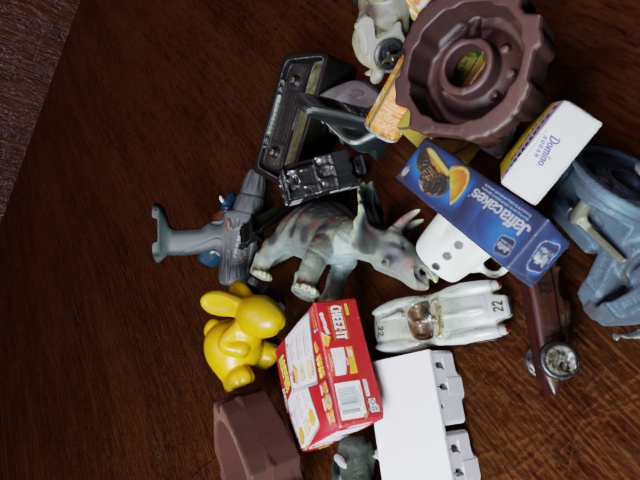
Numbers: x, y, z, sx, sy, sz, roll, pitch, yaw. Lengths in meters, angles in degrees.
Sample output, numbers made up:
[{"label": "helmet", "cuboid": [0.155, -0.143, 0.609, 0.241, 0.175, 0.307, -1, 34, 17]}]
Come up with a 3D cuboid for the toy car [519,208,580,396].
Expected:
[{"label": "toy car", "cuboid": [0.242, 0.063, 0.582, 0.053, 0.089, 0.202, -6, 74, 5]}]

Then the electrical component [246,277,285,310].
[{"label": "electrical component", "cuboid": [-0.102, 0.092, 0.947, 0.063, 0.094, 0.021, 11, 61, 47]}]

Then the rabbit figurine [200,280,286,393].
[{"label": "rabbit figurine", "cuboid": [-0.119, 0.143, 0.896, 0.162, 0.122, 0.173, 56, 134, 15]}]

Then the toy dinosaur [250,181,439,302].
[{"label": "toy dinosaur", "cuboid": [-0.001, -0.001, 0.844, 0.405, 0.131, 0.192, 15, 73, 56]}]

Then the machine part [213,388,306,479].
[{"label": "machine part", "cuboid": [-0.096, 0.352, 0.836, 0.202, 0.087, 0.200, 51, 143, 46]}]

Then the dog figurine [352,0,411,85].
[{"label": "dog figurine", "cuboid": [0.085, -0.351, 0.847, 0.172, 0.121, 0.191, -58, 32, 17]}]

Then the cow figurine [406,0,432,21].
[{"label": "cow figurine", "cuboid": [0.168, -0.301, 0.681, 0.098, 0.167, 0.068, -41, 77, 23]}]

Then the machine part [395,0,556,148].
[{"label": "machine part", "cuboid": [0.168, -0.189, 0.596, 0.180, 0.056, 0.179, -3, 86, 40]}]

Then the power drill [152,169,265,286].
[{"label": "power drill", "cuboid": [-0.211, -0.030, 1.026, 0.086, 0.207, 0.231, -162, 75, -78]}]

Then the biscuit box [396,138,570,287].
[{"label": "biscuit box", "cuboid": [0.166, -0.036, 0.573, 0.063, 0.059, 0.203, -53, 40, 12]}]

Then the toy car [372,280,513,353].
[{"label": "toy car", "cuboid": [0.151, 0.102, 0.693, 0.202, 0.056, 0.073, -21, 66, 43]}]

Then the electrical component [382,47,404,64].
[{"label": "electrical component", "cuboid": [0.137, -0.236, 0.766, 0.045, 0.078, 0.102, -37, 65, 51]}]

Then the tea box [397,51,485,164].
[{"label": "tea box", "cuboid": [0.190, -0.184, 0.682, 0.169, 0.098, 0.068, -56, 47, 26]}]

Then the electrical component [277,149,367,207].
[{"label": "electrical component", "cuboid": [0.003, -0.096, 0.837, 0.115, 0.134, 0.058, 175, 80, -81]}]

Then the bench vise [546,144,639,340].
[{"label": "bench vise", "cuboid": [0.310, -0.037, 0.488, 0.224, 0.129, 0.240, -98, 22, -48]}]

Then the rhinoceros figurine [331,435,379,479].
[{"label": "rhinoceros figurine", "cuboid": [0.044, 0.357, 0.713, 0.112, 0.073, 0.190, 156, 115, -74]}]

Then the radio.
[{"label": "radio", "cuboid": [-0.033, -0.207, 0.945, 0.131, 0.073, 0.229, 25, 100, 47]}]

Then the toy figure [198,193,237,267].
[{"label": "toy figure", "cuboid": [-0.198, -0.021, 1.094, 0.058, 0.064, 0.154, 28, 100, 11]}]

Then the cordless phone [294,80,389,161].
[{"label": "cordless phone", "cuboid": [0.022, -0.197, 0.803, 0.088, 0.184, 0.147, -59, 46, 27]}]

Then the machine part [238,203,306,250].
[{"label": "machine part", "cuboid": [-0.088, -0.038, 0.953, 0.139, 0.039, 0.084, -32, 22, 12]}]
